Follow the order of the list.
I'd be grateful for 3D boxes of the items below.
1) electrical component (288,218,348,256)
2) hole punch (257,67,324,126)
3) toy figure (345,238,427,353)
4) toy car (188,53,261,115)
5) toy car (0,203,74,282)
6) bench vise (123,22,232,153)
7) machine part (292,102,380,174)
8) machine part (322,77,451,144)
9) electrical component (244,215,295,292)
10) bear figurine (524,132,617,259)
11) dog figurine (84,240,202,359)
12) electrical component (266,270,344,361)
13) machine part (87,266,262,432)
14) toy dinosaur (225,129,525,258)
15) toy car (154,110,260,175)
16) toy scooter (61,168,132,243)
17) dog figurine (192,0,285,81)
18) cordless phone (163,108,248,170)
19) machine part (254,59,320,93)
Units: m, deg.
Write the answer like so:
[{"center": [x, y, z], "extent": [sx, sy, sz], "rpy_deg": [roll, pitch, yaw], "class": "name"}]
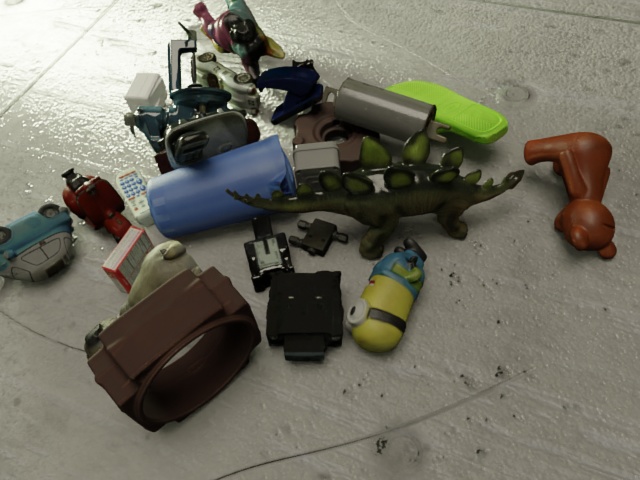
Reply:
[{"center": [-0.002, -0.003, 0.908], "extent": [0.094, 0.021, 0.063], "rpy_deg": [18, 59, 16], "class": "electrical component"}, {"center": [-0.057, -0.296, 1.042], "extent": [0.116, 0.092, 0.142], "rpy_deg": [-22, 24, 14], "class": "hole punch"}, {"center": [0.107, 0.083, 0.803], "extent": [0.089, 0.082, 0.180], "rpy_deg": [25, 59, 23], "class": "toy figure"}, {"center": [-0.199, -0.327, 1.123], "extent": [0.202, 0.073, 0.056], "rpy_deg": [36, 62, 27], "class": "toy car"}, {"center": [-0.480, 0.017, 0.908], "extent": [0.162, 0.109, 0.103], "rpy_deg": [-34, 81, -30], "class": "toy car"}, {"center": [-0.270, -0.287, 1.047], "extent": [0.224, 0.129, 0.240], "rpy_deg": [-2, 91, -3], "class": "bench vise"}, {"center": [0.032, -0.191, 1.015], "extent": [0.179, 0.056, 0.179], "rpy_deg": [-2, 54, 3], "class": "machine part"}, {"center": [0.115, -0.228, 0.957], "extent": [0.243, 0.079, 0.079], "rpy_deg": [24, 61, 17], "class": "machine part"}, {"center": [-0.087, 0.020, 0.886], "extent": [0.075, 0.047, 0.119], "rpy_deg": [-17, 55, -6], "class": "electrical component"}, {"center": [0.412, -0.069, 0.872], "extent": [0.120, 0.132, 0.195], "rpy_deg": [8, 83, -29], "class": "bear figurine"}, {"center": [-0.263, 0.098, 0.782], "extent": [0.190, 0.172, 0.121], "rpy_deg": [-34, 47, -25], "class": "dog figurine"}, {"center": [-0.022, 0.113, 0.800], "extent": [0.115, 0.058, 0.134], "rpy_deg": [-3, 61, 1], "class": "electrical component"}, {"center": [-0.180, 0.148, 0.714], "extent": [0.201, 0.200, 0.087], "rpy_deg": [-37, 62, -19], "class": "machine part"}, {"center": [0.099, -0.072, 0.840], "extent": [0.472, 0.198, 0.105], "rpy_deg": [-11, 52, -4], "class": "toy dinosaur"}, {"center": [-0.209, -0.175, 1.008], "extent": [0.202, 0.089, 0.053], "rpy_deg": [-25, 19, -14], "class": "toy car"}, {"center": [-0.394, -0.072, 0.930], "extent": [0.184, 0.135, 0.075], "rpy_deg": [34, 67, 27], "class": "toy scooter"}, {"center": [-0.164, -0.424, 1.145], "extent": [0.108, 0.191, 0.219], "rpy_deg": [-38, 75, -3], "class": "dog figurine"}, {"center": [-0.183, -0.174, 0.892], "extent": [0.147, 0.184, 0.088], "rpy_deg": [-20, 100, -17], "class": "cordless phone"}, {"center": [-0.073, -0.342, 1.127], "extent": [0.139, 0.084, 0.039], "rpy_deg": [-8, 82, 11], "class": "machine part"}]
